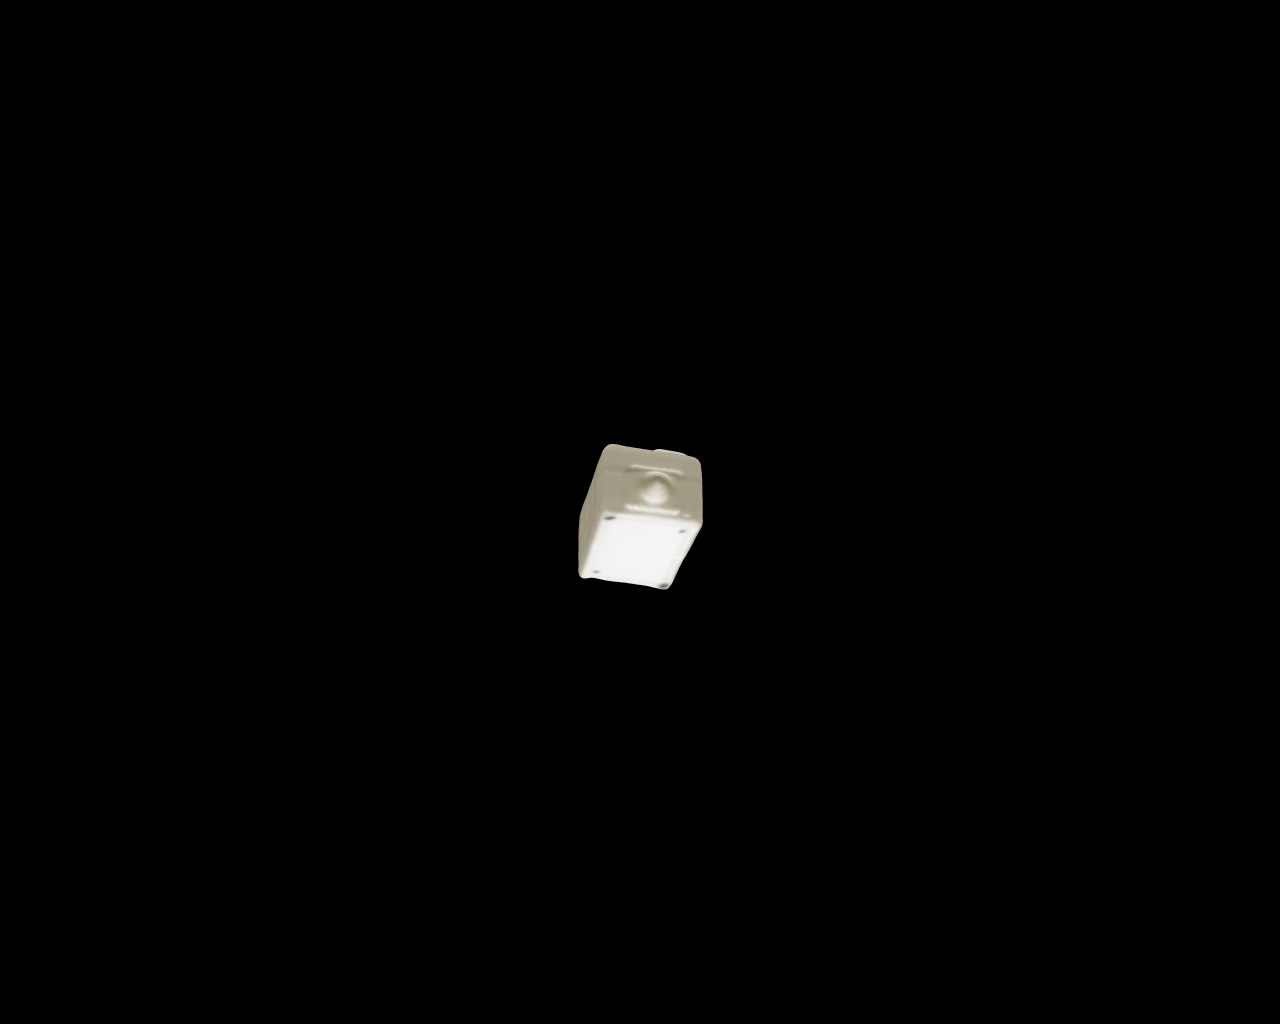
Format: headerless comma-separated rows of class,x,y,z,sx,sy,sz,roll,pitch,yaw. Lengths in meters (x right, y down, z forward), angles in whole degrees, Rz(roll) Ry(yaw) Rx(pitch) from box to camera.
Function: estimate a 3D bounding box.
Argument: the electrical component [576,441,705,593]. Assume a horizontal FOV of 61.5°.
electrical component,0.001,-0.003,0.650,0.062,0.061,0.096,8,-35,-11
